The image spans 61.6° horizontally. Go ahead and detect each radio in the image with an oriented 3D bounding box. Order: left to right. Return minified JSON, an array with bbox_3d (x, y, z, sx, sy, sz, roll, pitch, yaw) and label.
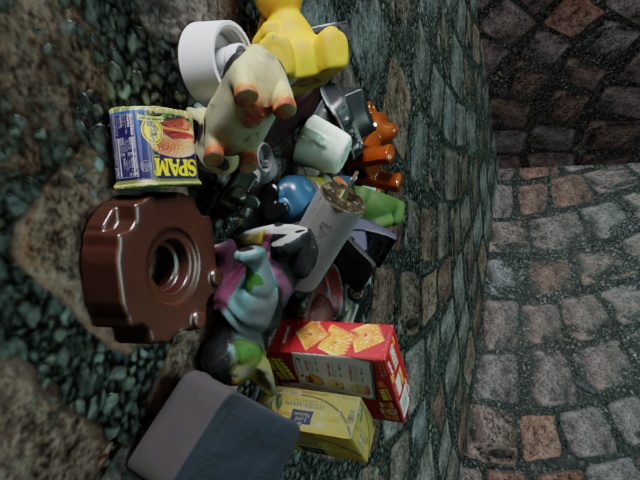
[{"bbox_3d":[-0.118,0.260,0.681,0.131,0.073,0.229,-61,147,-17],"label":"radio"}]

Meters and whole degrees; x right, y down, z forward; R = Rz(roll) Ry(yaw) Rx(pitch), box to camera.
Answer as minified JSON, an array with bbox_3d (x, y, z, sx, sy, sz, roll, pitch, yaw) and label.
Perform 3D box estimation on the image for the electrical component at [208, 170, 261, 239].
[{"bbox_3d":[-0.111,-0.049,0.701,0.045,0.102,0.078,39,57,-15],"label":"electrical component"}]

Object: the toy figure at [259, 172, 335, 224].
[{"bbox_3d":[-0.033,-0.069,0.880,0.180,0.089,0.082,-18,105,-55],"label":"toy figure"}]

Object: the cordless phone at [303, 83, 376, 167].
[{"bbox_3d":[0.023,-0.189,1.018,0.184,0.089,0.146,-61,145,-25],"label":"cordless phone"}]

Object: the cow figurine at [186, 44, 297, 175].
[{"bbox_3d":[-0.104,-0.145,0.637,0.085,0.195,0.127,11,55,-27],"label":"cow figurine"}]

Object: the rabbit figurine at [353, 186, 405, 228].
[{"bbox_3d":[0.091,-0.017,1.104,0.159,0.121,0.170,9,97,-71],"label":"rabbit figurine"}]

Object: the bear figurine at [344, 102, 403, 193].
[{"bbox_3d":[0.131,-0.207,1.169,0.196,0.132,0.120,-62,145,-34],"label":"bear figurine"}]

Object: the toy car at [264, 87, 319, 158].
[{"bbox_3d":[-0.053,-0.204,0.866,0.202,0.053,0.089,-54,158,-48],"label":"toy car"}]

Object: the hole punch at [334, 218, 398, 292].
[{"bbox_3d":[0.070,0.015,0.990,0.092,0.116,0.142,-40,164,-29],"label":"hole punch"}]

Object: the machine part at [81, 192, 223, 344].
[{"bbox_3d":[-0.181,0.029,0.599,0.179,0.056,0.179,2,88,-63],"label":"machine part"}]

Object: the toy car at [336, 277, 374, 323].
[{"bbox_3d":[0.059,0.161,1.082,0.073,0.056,0.201,33,74,-67],"label":"toy car"}]

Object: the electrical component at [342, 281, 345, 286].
[{"bbox_3d":[0.031,0.079,1.080,0.063,0.021,0.094,-20,114,-63],"label":"electrical component"}]

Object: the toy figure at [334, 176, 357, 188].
[{"bbox_3d":[0.027,-0.081,1.025,0.057,0.064,0.154,51,40,-20],"label":"toy figure"}]

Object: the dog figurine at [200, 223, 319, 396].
[{"bbox_3d":[-0.081,0.098,0.743,0.191,0.109,0.219,-18,112,-44],"label":"dog figurine"}]

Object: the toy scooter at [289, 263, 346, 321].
[{"bbox_3d":[-0.003,0.095,0.953,0.184,0.075,0.135,-32,119,-64],"label":"toy scooter"}]

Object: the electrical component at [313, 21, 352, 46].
[{"bbox_3d":[0.003,-0.355,0.952,0.119,0.075,0.047,-54,137,-56],"label":"electrical component"}]

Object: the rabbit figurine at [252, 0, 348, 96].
[{"bbox_3d":[-0.042,-0.298,0.754,0.162,0.122,0.173,-150,-136,-81],"label":"rabbit figurine"}]

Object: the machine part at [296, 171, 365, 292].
[{"bbox_3d":[-0.002,-0.002,0.823,0.243,0.079,0.079,-58,172,33],"label":"machine part"}]

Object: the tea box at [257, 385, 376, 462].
[{"bbox_3d":[-0.010,0.282,0.831,0.098,0.170,0.068,63,35,-42],"label":"tea box"}]
